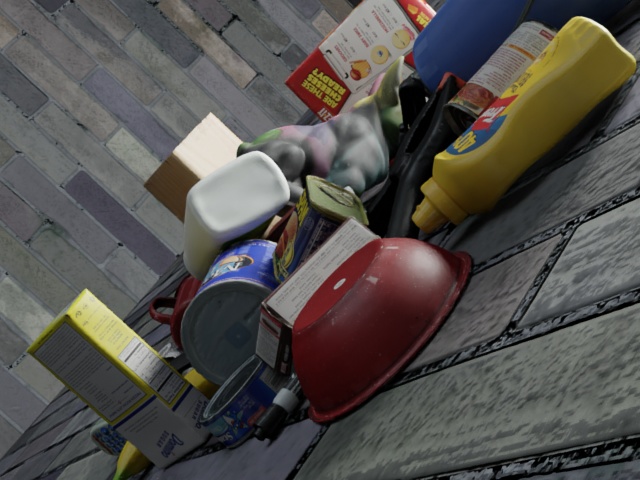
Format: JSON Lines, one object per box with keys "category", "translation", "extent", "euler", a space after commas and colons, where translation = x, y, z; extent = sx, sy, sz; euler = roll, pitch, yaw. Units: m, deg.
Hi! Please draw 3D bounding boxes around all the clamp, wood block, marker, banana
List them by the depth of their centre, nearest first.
{"category": "marker", "translation": [-0.012, 0.106, 0.824], "extent": [0.121, 0.020, 0.020], "euler": [-51, 9, -25]}
{"category": "clamp", "translation": [0.083, -0.054, 0.939], "extent": [0.210, 0.036, 0.165], "euler": [-61, 13, -5]}
{"category": "clamp", "translation": [0.097, -0.095, 1.080], "extent": [0.171, 0.039, 0.120], "euler": [-7, -75, -78]}
{"category": "banana", "translation": [-0.143, 0.178, 1.097], "extent": [0.198, 0.037, 0.070], "euler": [-48, 26, 1]}
{"category": "wood block", "translation": [-0.097, -0.039, 1.284], "extent": [0.091, 0.206, 0.090], "euler": [-37, 12, 49]}

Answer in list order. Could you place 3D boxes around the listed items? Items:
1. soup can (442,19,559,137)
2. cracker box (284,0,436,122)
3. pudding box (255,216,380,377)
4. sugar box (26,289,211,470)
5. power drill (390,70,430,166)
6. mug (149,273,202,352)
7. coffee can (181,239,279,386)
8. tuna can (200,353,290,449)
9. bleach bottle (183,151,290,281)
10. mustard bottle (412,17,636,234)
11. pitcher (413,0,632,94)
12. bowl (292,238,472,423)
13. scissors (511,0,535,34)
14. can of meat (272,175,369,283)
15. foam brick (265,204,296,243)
{"category": "soup can", "translation": [0.159, -0.122, 0.876], "extent": [0.102, 0.068, 0.068], "euler": [-47, 8, -8]}
{"category": "cracker box", "translation": [0.083, -0.243, 1.495], "extent": [0.214, 0.164, 0.072], "euler": [-44, 6, 16]}
{"category": "pudding box", "translation": [-0.002, 0.046, 0.857], "extent": [0.113, 0.039, 0.090], "euler": [-47, -18, -28]}
{"category": "sugar box", "translation": [-0.184, 0.134, 1.006], "extent": [0.094, 0.176, 0.048], "euler": [-38, 14, 45]}
{"category": "power drill", "translation": [0.091, -0.148, 1.384], "extent": [0.185, 0.057, 0.187], "euler": [-47, 5, 20]}
{"category": "mug", "translation": [-0.145, 0.088, 1.268], "extent": [0.081, 0.117, 0.093], "euler": [-87, 7, -70]}
{"category": "coffee can", "translation": [-0.067, 0.066, 0.999], "extent": [0.103, 0.103, 0.140], "euler": [-45, 8, 14]}
{"category": "tuna can", "translation": [-0.061, 0.132, 0.897], "extent": [0.086, 0.033, 0.086], "euler": [-46, 8, 8]}
{"category": "bleach bottle", "translation": [-0.098, -0.010, 1.154], "extent": [0.102, 0.068, 0.251], "euler": [-31, -9, -16]}
{"category": "mustard bottle", "translation": [0.141, -0.077, 0.786], "extent": [0.192, 0.058, 0.096], "euler": [-46, 9, 10]}
{"category": "pitcher", "translation": [0.204, -0.224, 0.986], "extent": [0.243, 0.149, 0.145], "euler": [-44, 25, 41]}
{"category": "bowl", "translation": [0.031, 0.050, 0.751], "extent": [0.162, 0.055, 0.162], "euler": [-45, 9, 8]}
{"category": "scissors", "translation": [0.146, -0.127, 0.938], "extent": [0.202, 0.016, 0.096], "euler": [113, 179, -50]}
{"category": "can of meat", "translation": [-0.002, -0.001, 0.963], "extent": [0.102, 0.057, 0.084], "euler": [-101, 35, -71]}
{"category": "foam brick", "translation": [-0.007, 0.001, 1.093], "extent": [0.051, 0.078, 0.053], "euler": [-45, 7, 17]}
